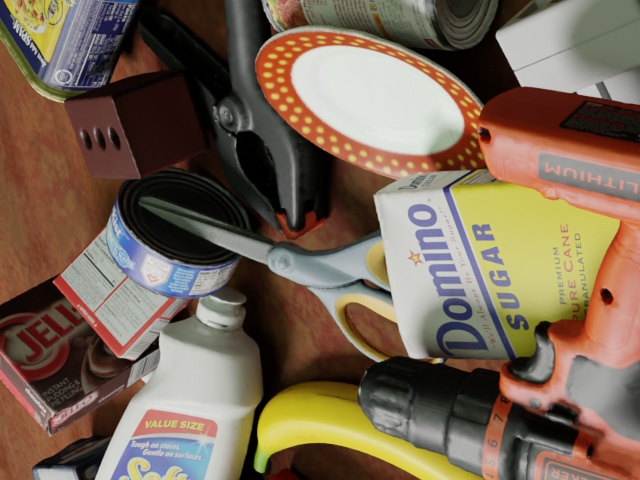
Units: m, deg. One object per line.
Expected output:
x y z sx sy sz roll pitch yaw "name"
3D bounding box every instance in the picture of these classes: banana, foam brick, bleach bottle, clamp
0.029 0.120 0.645 0.198 0.037 0.069 2 124 40 "banana"
-0.112 -0.070 0.648 0.078 0.051 0.053 5 118 56 "foam brick"
-0.102 0.146 0.712 0.103 0.068 0.251 21 106 15 "bleach bottle"
-0.050 -0.081 0.633 0.120 0.039 0.171 -4 106 56 "clamp"

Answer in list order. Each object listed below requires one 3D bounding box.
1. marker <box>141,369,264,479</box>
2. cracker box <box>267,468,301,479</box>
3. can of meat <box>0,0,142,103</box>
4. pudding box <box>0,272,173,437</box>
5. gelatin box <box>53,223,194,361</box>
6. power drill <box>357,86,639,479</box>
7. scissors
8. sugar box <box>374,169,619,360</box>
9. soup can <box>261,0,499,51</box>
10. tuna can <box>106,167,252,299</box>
-0.083 0.129 0.749 0.121 0.020 0.020 42 128 20 "marker"
-0.005 0.285 0.709 0.164 0.071 0.214 33 125 28 "cracker box"
-0.160 -0.152 0.677 0.102 0.057 0.084 53 130 28 "can of meat"
-0.166 0.068 0.732 0.090 0.113 0.039 44 139 18 "pudding box"
-0.120 0.023 0.707 0.089 0.030 0.073 -46 72 2 "gelatin box"
0.102 0.032 0.465 0.185 0.057 0.188 13 121 25 "power drill"
-0.004 0.001 0.606 0.202 0.016 0.096 36 118 4 "scissors"
0.116 0.010 0.511 0.177 0.048 0.093 -5 104 32 "sugar box"
0.030 -0.130 0.528 0.102 0.068 0.068 12 113 36 "soup can"
-0.088 -0.005 0.660 0.086 0.085 0.034 44 130 19 "tuna can"
